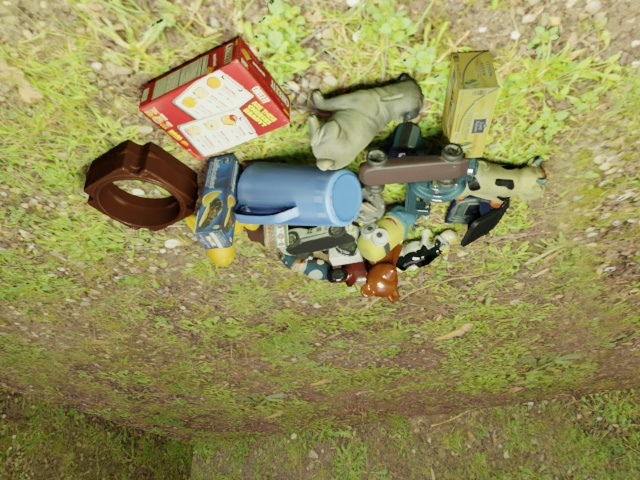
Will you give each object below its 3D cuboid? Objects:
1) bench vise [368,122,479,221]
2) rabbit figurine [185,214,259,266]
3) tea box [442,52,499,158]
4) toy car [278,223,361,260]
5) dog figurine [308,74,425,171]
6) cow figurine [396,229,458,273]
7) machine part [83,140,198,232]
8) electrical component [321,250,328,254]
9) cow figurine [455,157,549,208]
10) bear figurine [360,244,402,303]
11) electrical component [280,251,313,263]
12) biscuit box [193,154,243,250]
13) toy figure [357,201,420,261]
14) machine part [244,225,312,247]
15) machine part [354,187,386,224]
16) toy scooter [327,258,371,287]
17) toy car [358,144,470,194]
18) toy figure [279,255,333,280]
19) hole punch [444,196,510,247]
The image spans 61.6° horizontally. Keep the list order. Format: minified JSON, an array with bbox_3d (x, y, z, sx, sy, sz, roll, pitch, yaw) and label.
[{"bbox_3d":[0.205,-0.124,1.116,0.224,0.129,0.240,1,144,6],"label":"bench vise"},{"bbox_3d":[-0.231,-0.024,1.219,0.163,0.122,0.173,27,124,27],"label":"rabbit figurine"},{"bbox_3d":[0.263,-0.236,0.957,0.068,0.098,0.169,-3,149,5],"label":"tea box"},{"bbox_3d":[-0.003,-0.004,1.253,0.202,0.056,0.073,-13,146,20],"label":"toy car"},{"bbox_3d":[0.087,-0.202,0.948,0.191,0.172,0.121,-6,158,21],"label":"dog figurine"},{"bbox_3d":[0.269,0.028,1.369,0.167,0.098,0.068,-15,139,23],"label":"cow figurine"},{"bbox_3d":[-0.382,-0.108,1.160,0.201,0.087,0.201,-21,141,29],"label":"machine part"},{"bbox_3d":[0.022,-0.015,1.345,0.075,0.048,0.119,21,143,-31],"label":"electrical component"},{"bbox_3d":[0.393,-0.128,1.146,0.195,0.085,0.127,10,152,-14],"label":"cow figurine"},{"bbox_3d":[0.159,0.042,1.300,0.120,0.196,0.132,15,143,-18],"label":"bear figurine"},{"bbox_3d":[-0.056,0.021,1.401,0.102,0.045,0.078,19,144,-28],"label":"electrical component"},{"bbox_3d":[-0.203,-0.081,1.093,0.059,0.203,0.062,-6,146,12],"label":"biscuit box"},{"bbox_3d":[0.161,-0.020,1.225,0.082,0.180,0.089,16,130,43],"label":"toy figure"},{"bbox_3d":[-0.100,-0.042,1.294,0.179,0.056,0.179,-1,148,-1],"label":"machine part"},{"bbox_3d":[0.085,-0.075,1.147,0.079,0.079,0.243,2,-175,-5],"label":"machine part"},{"bbox_3d":[0.111,0.089,1.481,0.184,0.075,0.135,-13,167,0],"label":"toy scooter"},{"bbox_3d":[0.171,-0.133,0.989,0.202,0.053,0.089,-6,141,1],"label":"toy car"},{"bbox_3d":[-0.039,0.069,1.470,0.154,0.058,0.064,17,102,-24],"label":"toy figure"},{"bbox_3d":[0.364,-0.060,1.261,0.116,0.092,0.142,-24,150,-20],"label":"hole punch"}]
